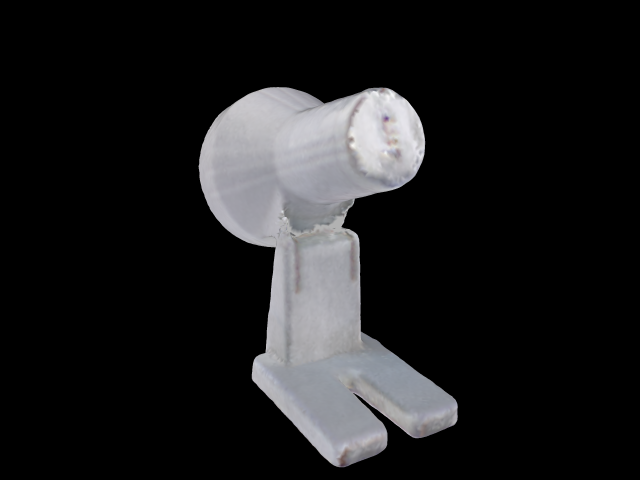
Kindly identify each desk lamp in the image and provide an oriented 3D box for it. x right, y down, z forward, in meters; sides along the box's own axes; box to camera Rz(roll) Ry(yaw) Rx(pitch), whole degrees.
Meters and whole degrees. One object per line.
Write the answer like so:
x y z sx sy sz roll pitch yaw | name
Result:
0.004 0.001 0.400 0.118 0.214 0.202 -11 21 -30 | desk lamp
